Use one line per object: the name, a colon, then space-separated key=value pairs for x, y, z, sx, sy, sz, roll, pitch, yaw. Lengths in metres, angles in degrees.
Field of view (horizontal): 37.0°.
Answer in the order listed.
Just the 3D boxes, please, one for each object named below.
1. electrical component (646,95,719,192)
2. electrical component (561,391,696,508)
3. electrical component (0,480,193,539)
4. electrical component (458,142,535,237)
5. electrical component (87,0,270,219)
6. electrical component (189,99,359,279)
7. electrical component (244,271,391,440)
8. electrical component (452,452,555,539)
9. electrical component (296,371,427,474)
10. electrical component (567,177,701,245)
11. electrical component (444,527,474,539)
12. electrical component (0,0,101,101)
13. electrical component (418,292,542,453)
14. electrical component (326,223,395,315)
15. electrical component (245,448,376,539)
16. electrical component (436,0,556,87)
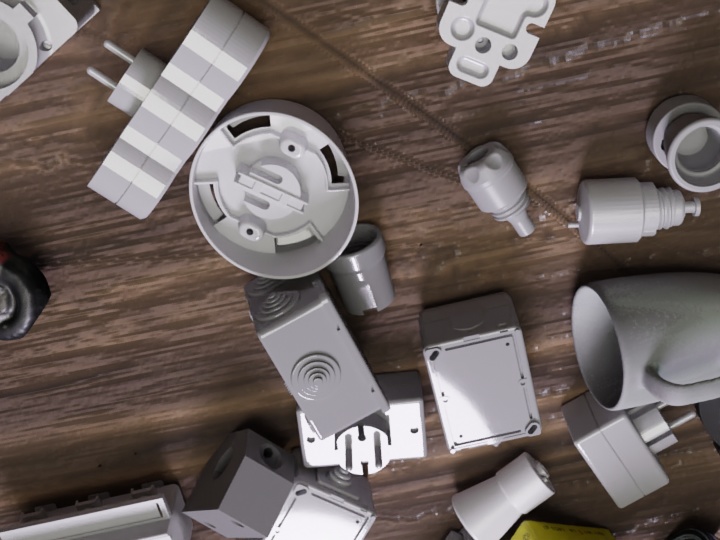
electrical component: x=0.197 y=-0.076 z=0.635 sx=0.045 sy=0.055 sz=0.045 roll=-1 pitch=115 yaw=-1
electrical component: x=0.188 y=0.108 z=0.726 sx=0.077 sy=0.047 sz=0.065 roll=-32 pitch=111 yaw=11
electrical component: x=-0.181 y=0.192 z=0.747 sx=0.121 sy=0.063 sz=0.078 roll=-13 pitch=114 yaw=5
electrical component: x=0.088 y=-0.047 z=0.658 sx=0.035 sy=0.035 sz=0.061 roll=-32 pitch=114 yaw=13
electrical component: x=-0.120 y=-0.102 z=0.618 sx=0.074 sy=0.052 sz=0.138 roll=33 pitch=110 yaw=-15
electrical component: x=-0.051 y=-0.050 z=0.637 sx=0.099 sy=0.064 sz=0.099 roll=0 pitch=115 yaw=-1
electrical component: x=-0.029 y=0.045 z=0.664 sx=0.048 sy=0.099 sz=0.099 roll=-29 pitch=113 yaw=-1
electrical component: x=0.103 y=0.158 z=0.751 sx=0.065 sy=0.044 sz=0.044 roll=-38 pitch=110 yaw=10
electrical component: x=0.002 y=0.108 z=0.705 sx=0.083 sy=0.075 sz=0.047 roll=-5 pitch=115 yaw=1
electrical component: x=0.169 y=-0.037 z=0.661 sx=0.078 sy=0.040 sz=0.040 roll=-3 pitch=115 yaw=0
electrical component: x=0.070 y=0.242 z=0.777 sx=0.061 sy=0.061 sz=0.096 roll=33 pitch=110 yaw=-15
electrical component: x=-0.254 y=-0.121 z=0.601 sx=0.186 sy=0.060 sz=0.105 roll=-37 pitch=110 yaw=15
electrical component: x=0.078 y=0.069 z=0.697 sx=0.062 sy=0.061 sz=0.096 roll=-13 pitch=115 yaw=5
electrical component: x=0.000 y=0.000 z=0.676 sx=0.040 sy=0.040 sz=0.046 roll=-15 pitch=120 yaw=6
electrical component: x=-0.033 y=0.170 z=0.745 sx=0.062 sy=0.061 sz=0.096 roll=26 pitch=104 yaw=-13
electrical component: x=0.073 y=-0.148 z=0.598 sx=0.058 sy=0.057 sz=0.078 roll=20 pitch=113 yaw=-10
